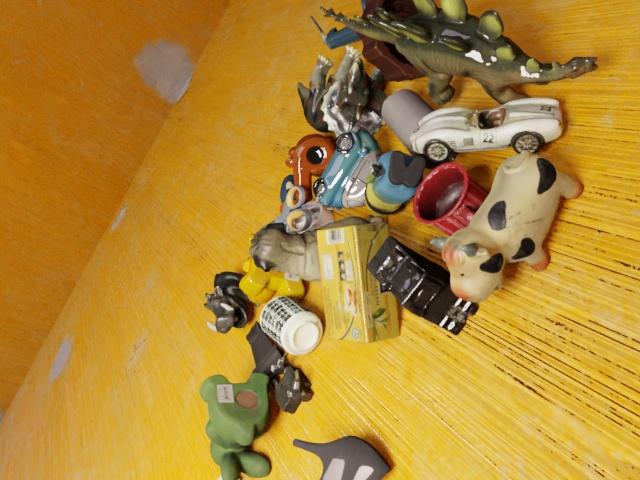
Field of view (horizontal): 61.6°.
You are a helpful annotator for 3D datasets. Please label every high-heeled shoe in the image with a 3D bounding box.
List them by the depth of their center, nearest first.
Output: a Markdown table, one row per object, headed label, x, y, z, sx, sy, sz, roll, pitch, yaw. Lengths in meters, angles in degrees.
| label | x | y | z | sx | sy | sz | roll | pitch | yaw |
| --- | --- | --- | --- | --- | --- | --- | --- | --- | --- |
| high-heeled shoe | 0.009 | 0.376 | 0.711 | 0.145 | 0.086 | 0.248 | 10 | 92 | 27 |

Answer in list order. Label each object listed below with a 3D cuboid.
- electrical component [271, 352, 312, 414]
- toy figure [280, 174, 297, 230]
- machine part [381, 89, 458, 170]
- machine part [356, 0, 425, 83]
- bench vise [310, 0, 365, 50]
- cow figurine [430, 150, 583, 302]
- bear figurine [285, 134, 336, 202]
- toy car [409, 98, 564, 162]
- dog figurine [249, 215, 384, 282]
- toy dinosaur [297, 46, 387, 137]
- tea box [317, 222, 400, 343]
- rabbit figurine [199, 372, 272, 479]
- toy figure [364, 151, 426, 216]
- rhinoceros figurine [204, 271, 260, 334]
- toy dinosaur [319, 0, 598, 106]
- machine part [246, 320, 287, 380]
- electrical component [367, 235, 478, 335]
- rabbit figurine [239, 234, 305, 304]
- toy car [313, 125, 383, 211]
| label | x | y | z | sx | sy | sz | roll | pitch | yaw |
| --- | --- | --- | --- | --- | --- | --- | --- | --- | --- |
| electrical component | -0.053 | 0.241 | 0.904 | 0.078 | 0.045 | 0.102 | -54 | 31 | 9 |
| toy figure | -0.062 | -0.076 | 1.157 | 0.058 | 0.064 | 0.154 | -25 | 44 | 25 |
| machine part | 0.165 | -0.188 | 0.898 | 0.079 | 0.079 | 0.243 | -50 | 32 | 19 |
| machine part | 0.149 | -0.384 | 0.993 | 0.056 | 0.179 | 0.179 | 4 | 69 | 59 |
| bench vise | 0.104 | -0.456 | 1.141 | 0.241 | 0.128 | 0.224 | -12 | 46 | 30 |
| cow figurine | 0.215 | -0.015 | 0.635 | 0.195 | 0.127 | 0.086 | -61 | 27 | -4 |
| bear figurine | -0.009 | -0.156 | 1.116 | 0.120 | 0.131 | 0.196 | -15 | 7 | -1 |
| toy car | 0.223 | -0.152 | 0.736 | 0.202 | 0.056 | 0.073 | 0 | 42 | 24 |
| dog figurine | -0.001 | 0.000 | 0.882 | 0.172 | 0.190 | 0.121 | -61 | 31 | -2 |
| toy dinosaur | 0.028 | -0.296 | 1.161 | 0.405 | 0.131 | 0.192 | 4 | 68 | 64 |
| tea box | 0.056 | 0.062 | 0.799 | 0.098 | 0.068 | 0.169 | -4 | 92 | 54 |
| rabbit figurine | -0.136 | 0.332 | 0.914 | 0.159 | 0.121 | 0.170 | 57 | 140 | 44 |
| toy figure | 0.111 | -0.088 | 0.837 | 0.089 | 0.082 | 0.180 | -51 | 1 | -3 |
| rhinoceros figurine | -0.190 | 0.128 | 1.138 | 0.073 | 0.112 | 0.190 | -49 | 25 | 17 |
| toy dinosaur | 0.178 | -0.294 | 0.804 | 0.472 | 0.198 | 0.105 | 28 | 87 | 46 |
| machine part | -0.106 | 0.213 | 1.013 | 0.084 | 0.039 | 0.139 | -57 | 32 | 14 |
| electrical component | 0.130 | 0.053 | 0.717 | 0.058 | 0.114 | 0.134 | -53 | 33 | 11 |
| rabbit figurine | -0.111 | 0.062 | 1.068 | 0.173 | 0.122 | 0.162 | 124 | 144 | -57 |
| toy car | 0.066 | -0.115 | 0.960 | 0.103 | 0.109 | 0.161 | 33 | 94 | 25 |
